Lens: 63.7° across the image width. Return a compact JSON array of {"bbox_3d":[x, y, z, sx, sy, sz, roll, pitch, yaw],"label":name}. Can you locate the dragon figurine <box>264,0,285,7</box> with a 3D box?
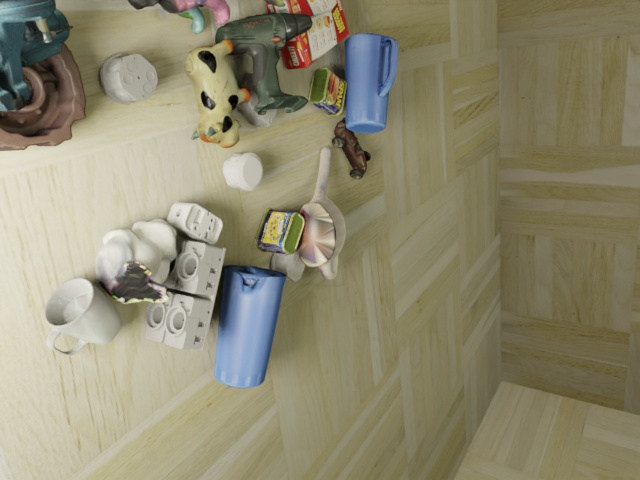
[{"bbox_3d":[-0.082,-0.598,1.079,0.405,0.122,0.246,31,72,-40],"label":"dragon figurine"}]

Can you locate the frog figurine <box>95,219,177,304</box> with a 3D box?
[{"bbox_3d":[-0.309,0.023,0.879,0.135,0.122,0.163,44,23,-40],"label":"frog figurine"}]

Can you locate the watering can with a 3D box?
[{"bbox_3d":[0.004,-0.065,1.294,0.225,0.104,0.347,-18,103,-76],"label":"watering can"}]
